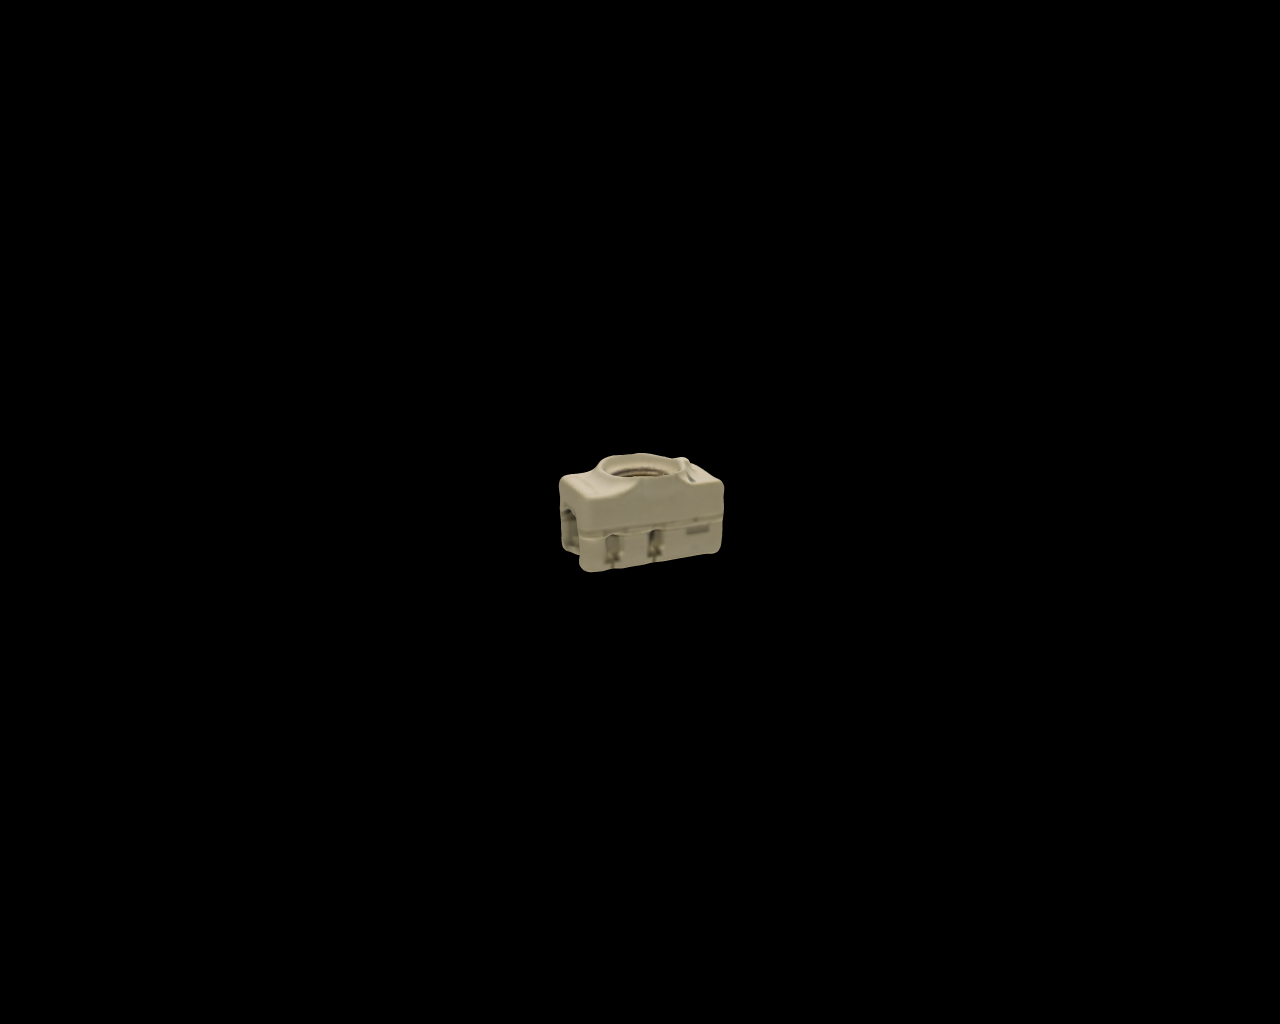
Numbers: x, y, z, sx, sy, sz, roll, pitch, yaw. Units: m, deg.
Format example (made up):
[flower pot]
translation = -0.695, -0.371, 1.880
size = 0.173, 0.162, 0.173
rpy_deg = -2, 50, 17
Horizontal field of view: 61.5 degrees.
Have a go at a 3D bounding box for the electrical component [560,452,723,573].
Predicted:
[electrical component]
translation = 0.001, -0.003, 0.650
size = 0.090, 0.055, 0.050
rpy_deg = -7, 20, -20
